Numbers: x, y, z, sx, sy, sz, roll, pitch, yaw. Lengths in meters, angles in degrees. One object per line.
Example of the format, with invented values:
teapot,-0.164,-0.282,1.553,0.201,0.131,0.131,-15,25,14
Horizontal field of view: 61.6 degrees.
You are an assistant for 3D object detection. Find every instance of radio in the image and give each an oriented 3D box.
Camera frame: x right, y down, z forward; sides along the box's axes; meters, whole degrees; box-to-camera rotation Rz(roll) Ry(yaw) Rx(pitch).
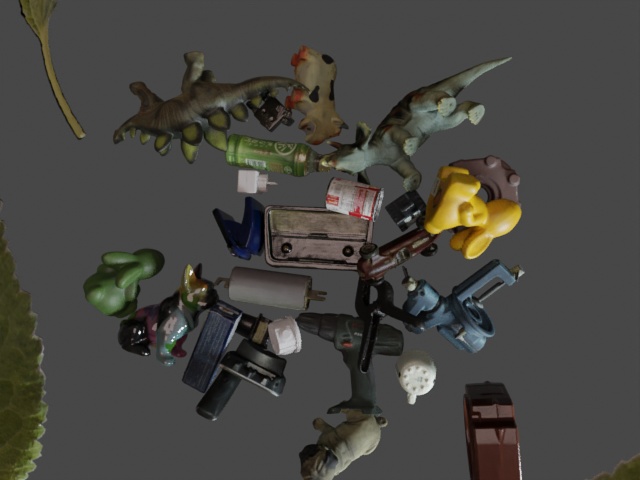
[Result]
radio,-0.002,-0.003,1.133,0.230,0.073,0.131,3,93,8

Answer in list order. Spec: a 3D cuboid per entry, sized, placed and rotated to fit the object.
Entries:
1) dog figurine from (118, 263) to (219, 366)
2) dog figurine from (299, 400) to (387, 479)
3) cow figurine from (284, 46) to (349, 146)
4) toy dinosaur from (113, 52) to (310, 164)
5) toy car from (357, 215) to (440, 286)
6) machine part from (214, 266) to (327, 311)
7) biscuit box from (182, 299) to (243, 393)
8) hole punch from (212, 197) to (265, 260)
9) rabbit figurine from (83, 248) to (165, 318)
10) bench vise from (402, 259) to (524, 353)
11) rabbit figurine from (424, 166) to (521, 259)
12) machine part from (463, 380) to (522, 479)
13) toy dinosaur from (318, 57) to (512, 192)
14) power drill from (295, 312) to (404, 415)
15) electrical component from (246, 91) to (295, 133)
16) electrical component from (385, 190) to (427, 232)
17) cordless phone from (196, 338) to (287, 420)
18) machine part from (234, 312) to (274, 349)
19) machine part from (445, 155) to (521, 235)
dog figurine,-0.326,0.147,1.173,0.192,0.108,0.219,18,90,10
dog figurine,0.052,0.417,1.083,0.172,0.190,0.121,-35,87,6
cow figurine,-0.004,-0.290,1.113,0.127,0.085,0.195,8,80,-18
toy dinosaur,-0.247,-0.274,1.115,0.472,0.105,0.198,-19,76,20
toy car,0.165,0.022,1.078,0.202,0.053,0.089,-25,125,-15
machine part,-0.106,0.103,1.151,0.243,0.079,0.079,7,93,9
biscuit box,-0.234,0.230,1.156,0.063,0.059,0.202,27,111,3
hole punch,-0.153,-0.023,1.130,0.092,0.142,0.116,-25,77,4
rabbit figurine,-0.426,0.071,1.172,0.170,0.159,0.121,-38,77,-7
bench vise,0.285,0.111,1.064,0.223,0.129,0.240,46,115,-3
rabbit figurine,0.295,-0.047,1.019,0.173,0.122,0.162,12,99,-9
machine part,0.328,0.389,1.036,0.087,0.201,0.201,-6,92,11
toy dinosaur,0.183,-0.233,1.073,0.405,0.131,0.192,-41,42,-9
power drill,0.056,0.257,1.117,0.232,0.086,0.207,3,67,3
electrical component,-0.103,-0.279,1.152,0.078,0.045,0.102,-38,87,6
electrical component,0.173,-0.063,1.080,0.075,0.119,0.048,-36,68,11
cordless phone,-0.159,0.308,1.110,0.147,0.184,0.088,26,127,6
machine part,-0.170,0.185,1.184,0.139,0.039,0.084,20,103,5
machine part,0.320,-0.086,1.094,0.179,0.056,0.179,0,93,9
